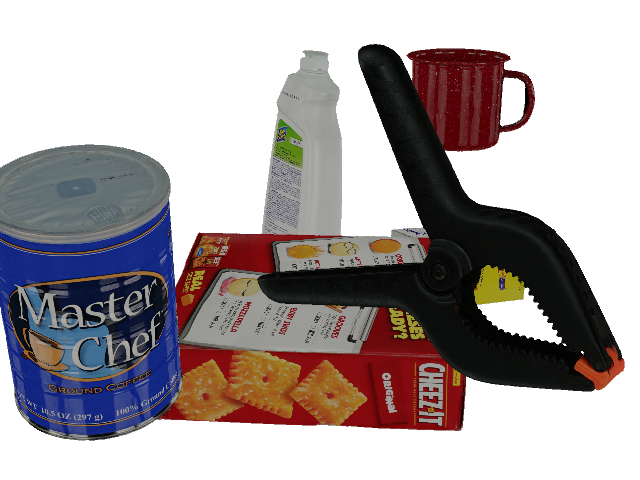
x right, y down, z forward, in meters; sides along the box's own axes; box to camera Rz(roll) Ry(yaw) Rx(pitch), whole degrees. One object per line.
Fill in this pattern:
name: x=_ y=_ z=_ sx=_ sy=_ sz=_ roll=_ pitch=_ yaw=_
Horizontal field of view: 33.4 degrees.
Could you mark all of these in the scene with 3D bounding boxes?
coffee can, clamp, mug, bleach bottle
coffee can: x=-0.135 y=0.029 z=0.620 sx=0.103 sy=0.140 sz=0.103 roll=1 pitch=31 yaw=-1
clamp: x=0.069 y=0.003 z=0.565 sx=0.210 sy=0.165 sz=0.036 roll=29 pitch=26 yaw=25
mug: x=0.136 y=-0.128 z=0.974 sx=0.117 sy=0.081 sz=0.093 roll=4 pitch=18 yaw=12
bleach bottle: x=-0.013 y=-0.080 z=1.175 sx=0.067 sy=0.251 sz=0.103 roll=-9 pitch=24 yaw=-39

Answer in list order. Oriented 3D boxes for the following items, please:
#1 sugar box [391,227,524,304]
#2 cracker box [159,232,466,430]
sugar box: x=0.163 y=0.030 z=1.247 sx=0.175 sy=0.093 sz=0.048 roll=-6 pitch=16 yaw=-32
cracker box: x=-0.002 y=0.063 z=0.784 sx=0.214 sy=0.072 sz=0.164 roll=2 pitch=29 yaw=6
